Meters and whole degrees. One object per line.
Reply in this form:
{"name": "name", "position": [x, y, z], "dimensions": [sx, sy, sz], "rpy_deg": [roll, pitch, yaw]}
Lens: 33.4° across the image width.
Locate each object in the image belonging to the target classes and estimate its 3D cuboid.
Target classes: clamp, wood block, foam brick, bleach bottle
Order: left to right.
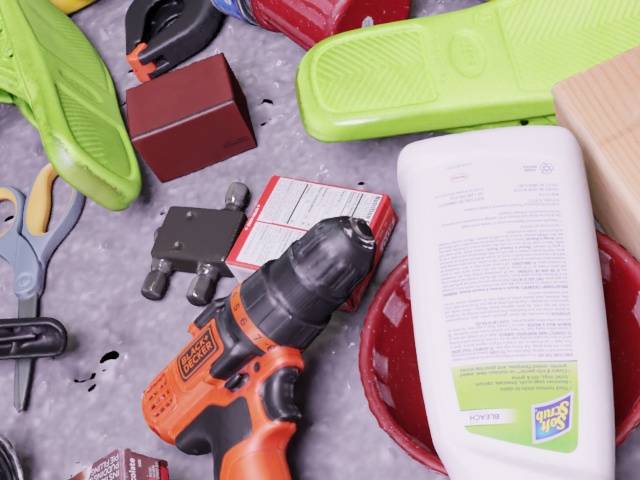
{"name": "clamp", "position": [-0.271, 0.069, 0.696], "dimensions": [0.164, 0.036, 0.210], "rpy_deg": [-17, 19, -32]}
{"name": "foam brick", "position": [-0.091, -0.086, 0.756], "dimensions": [0.078, 0.053, 0.051], "rpy_deg": [-20, 53, 5]}
{"name": "clamp", "position": [-0.093, -0.197, 0.842], "dimensions": [0.120, 0.039, 0.171], "rpy_deg": [4, 62, 29]}
{"name": "bleach bottle", "position": [0.087, 0.064, 0.511], "dimensions": [0.103, 0.068, 0.251], "rpy_deg": [-7, 57, 17]}
{"name": "wood block", "position": [0.212, -0.006, 0.566], "dimensions": [0.091, 0.090, 0.206], "rpy_deg": [-24, 52, 4]}

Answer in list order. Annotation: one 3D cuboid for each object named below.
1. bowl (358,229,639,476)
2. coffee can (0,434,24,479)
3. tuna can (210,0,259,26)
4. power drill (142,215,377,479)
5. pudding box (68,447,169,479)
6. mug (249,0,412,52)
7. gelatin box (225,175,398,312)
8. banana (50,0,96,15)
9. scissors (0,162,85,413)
{"name": "bowl", "position": [0.105, 0.065, 0.577], "dimensions": [0.162, 0.055, 0.162], "rpy_deg": [-10, 55, 14]}
{"name": "coffee can", "position": [-0.258, 0.160, 0.617], "dimensions": [0.140, 0.102, 0.102], "rpy_deg": [-4, 56, 17]}
{"name": "tuna can", "position": [-0.044, -0.204, 0.798], "dimensions": [0.034, 0.086, 0.086], "rpy_deg": [30, 71, 32]}
{"name": "power drill", "position": [-0.013, 0.102, 0.557], "dimensions": [0.185, 0.057, 0.188], "rpy_deg": [-46, 46, 28]}
{"name": "pudding box", "position": [-0.126, 0.176, 0.572], "dimensions": [0.114, 0.039, 0.090], "rpy_deg": [-36, 46, 30]}
{"name": "mug", "position": [0.017, -0.180, 0.752], "dimensions": [0.082, 0.093, 0.117], "rpy_deg": [42, 99, 31]}
{"name": "gelatin box", "position": [-0.004, 0.001, 0.679], "dimensions": [0.089, 0.030, 0.073], "rpy_deg": [12, 61, 27]}
{"name": "banana", "position": [-0.171, -0.249, 0.909], "dimensions": [0.070, 0.037, 0.197], "rpy_deg": [16, 61, 49]}
{"name": "scissors", "position": [-0.219, 0.027, 0.748], "dimensions": [0.096, 0.016, 0.201], "rpy_deg": [-3, 56, 20]}
